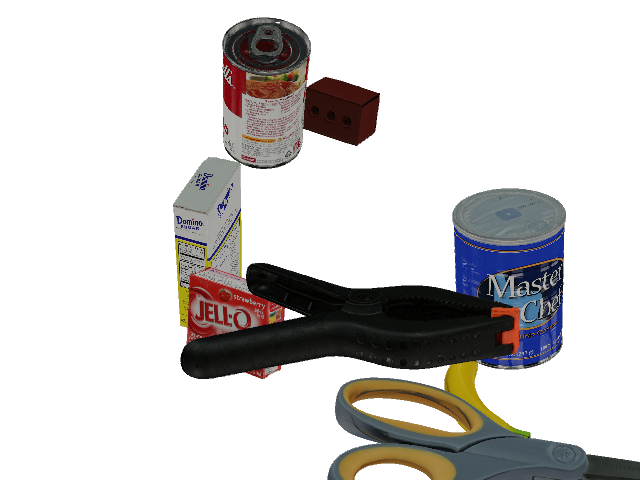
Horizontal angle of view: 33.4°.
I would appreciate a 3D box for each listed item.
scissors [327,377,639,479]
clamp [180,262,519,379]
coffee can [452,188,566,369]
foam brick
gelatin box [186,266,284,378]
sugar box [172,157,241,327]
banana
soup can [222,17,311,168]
[{"bbox_3d":[0.091,0.105,0.457,0.202,0.016,0.096,15,33,24],"label":"scissors"},{"bbox_3d":[0.025,0.050,0.713,0.210,0.036,0.164,0,19,5],"label":"clamp"},{"bbox_3d":[0.178,0.035,1.008,0.103,0.140,0.103,-5,28,2],"label":"coffee can"},{"bbox_3d":[0.024,-0.153,1.260,0.078,0.053,0.051,20,33,23],"label":"foam brick"},{"bbox_3d":[-0.074,0.070,0.919,0.089,0.073,0.030,16,22,31],"label":"gelatin box"},{"bbox_3d":[-0.120,0.006,1.149,0.048,0.176,0.093,13,42,14],"label":"sugar box"},{"bbox_3d":[0.184,0.190,1.281,0.069,0.037,0.198,9,22,-16],"label":"banana"},{"bbox_3d":[-0.044,-0.116,0.847,0.068,0.068,0.102,0,-42,-5],"label":"soup can"}]
